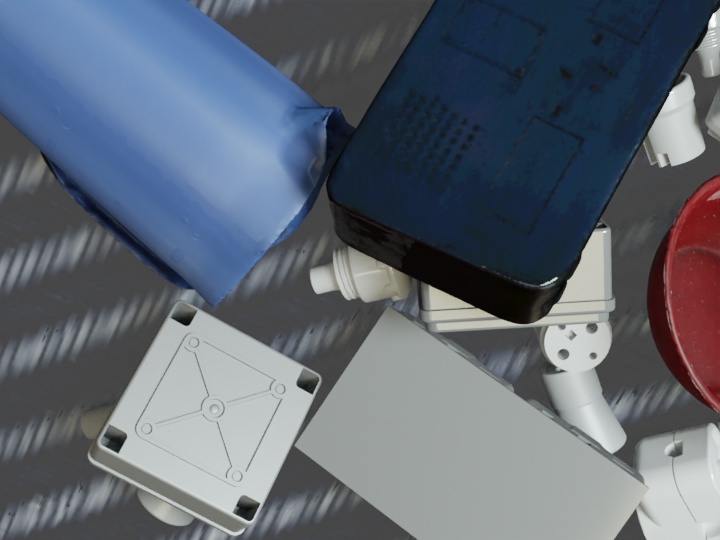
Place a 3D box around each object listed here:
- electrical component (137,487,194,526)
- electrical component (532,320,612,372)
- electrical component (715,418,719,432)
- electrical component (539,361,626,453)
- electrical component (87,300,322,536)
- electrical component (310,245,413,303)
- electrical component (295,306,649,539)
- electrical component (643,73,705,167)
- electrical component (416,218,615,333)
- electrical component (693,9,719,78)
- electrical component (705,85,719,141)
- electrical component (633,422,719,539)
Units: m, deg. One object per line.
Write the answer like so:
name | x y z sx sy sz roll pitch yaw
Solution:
electrical component | -0.117 0.136 0.722 0.045 0.045 0.055 34 104 -8
electrical component | 0.133 0.035 0.679 0.045 0.055 0.045 0 107 1
electrical component | 0.258 0.094 0.702 0.040 0.040 0.078 31 121 -8
electrical component | 0.143 0.087 0.703 0.044 0.044 0.065 -20 101 7
electrical component | -0.096 0.093 0.675 0.109 0.056 0.108 29 64 -7
electrical component | 0.000 0.000 0.679 0.062 0.048 0.048 -13 106 13
electrical component | 0.070 0.119 0.669 0.186 0.060 0.105 35 95 14
electrical component | 0.185 -0.090 0.649 0.040 0.040 0.046 -21 110 8
electrical component | 0.087 -0.007 0.640 0.109 0.108 0.056 -4 104 3
electrical component | 0.203 -0.144 0.634 0.035 0.035 0.061 -14 108 6
electrical component | 0.258 -0.087 0.628 0.096 0.061 0.061 36 61 -11
electrical component | 0.218 0.152 0.703 0.059 0.053 0.095 -20 117 29
